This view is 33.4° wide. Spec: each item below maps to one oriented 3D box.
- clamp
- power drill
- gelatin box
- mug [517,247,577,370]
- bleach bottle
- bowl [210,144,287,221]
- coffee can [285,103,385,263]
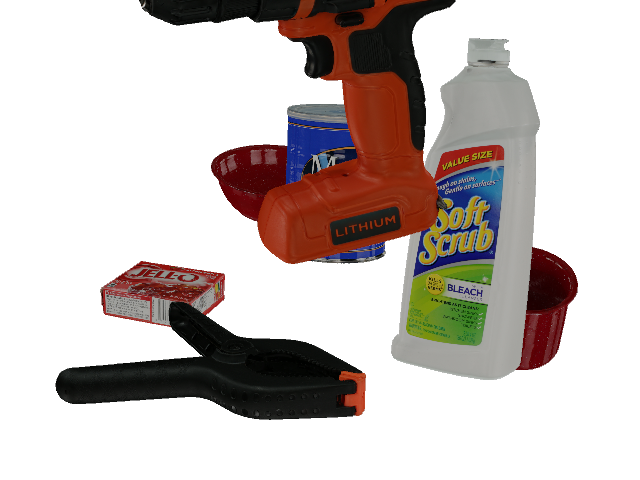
[{"bbox_3d":[-0.064,0.090,0.785,0.210,0.036,0.164,6,20,16],"label":"clamp"},{"bbox_3d":[0.000,-0.082,0.569,0.184,0.188,0.057,-13,35,-17],"label":"power drill"},{"bbox_3d":[-0.141,0.047,0.959,0.089,0.030,0.073,9,21,18],"label":"gelatin box"},{"bbox_3d":[0.181,0.058,0.993,0.093,0.081,0.117,-12,41,-14],"label":"mug"},{"bbox_3d":[0.112,-0.026,0.812,0.103,0.251,0.067,10,14,32],"label":"bleach bottle"},{"bbox_3d":[-0.054,-0.063,1.298,0.162,0.055,0.162,5,26,-3],"label":"bowl"},{"bbox_3d":[0.016,-0.058,1.040,0.103,0.140,0.103,2,13,-1],"label":"coffee can"}]
